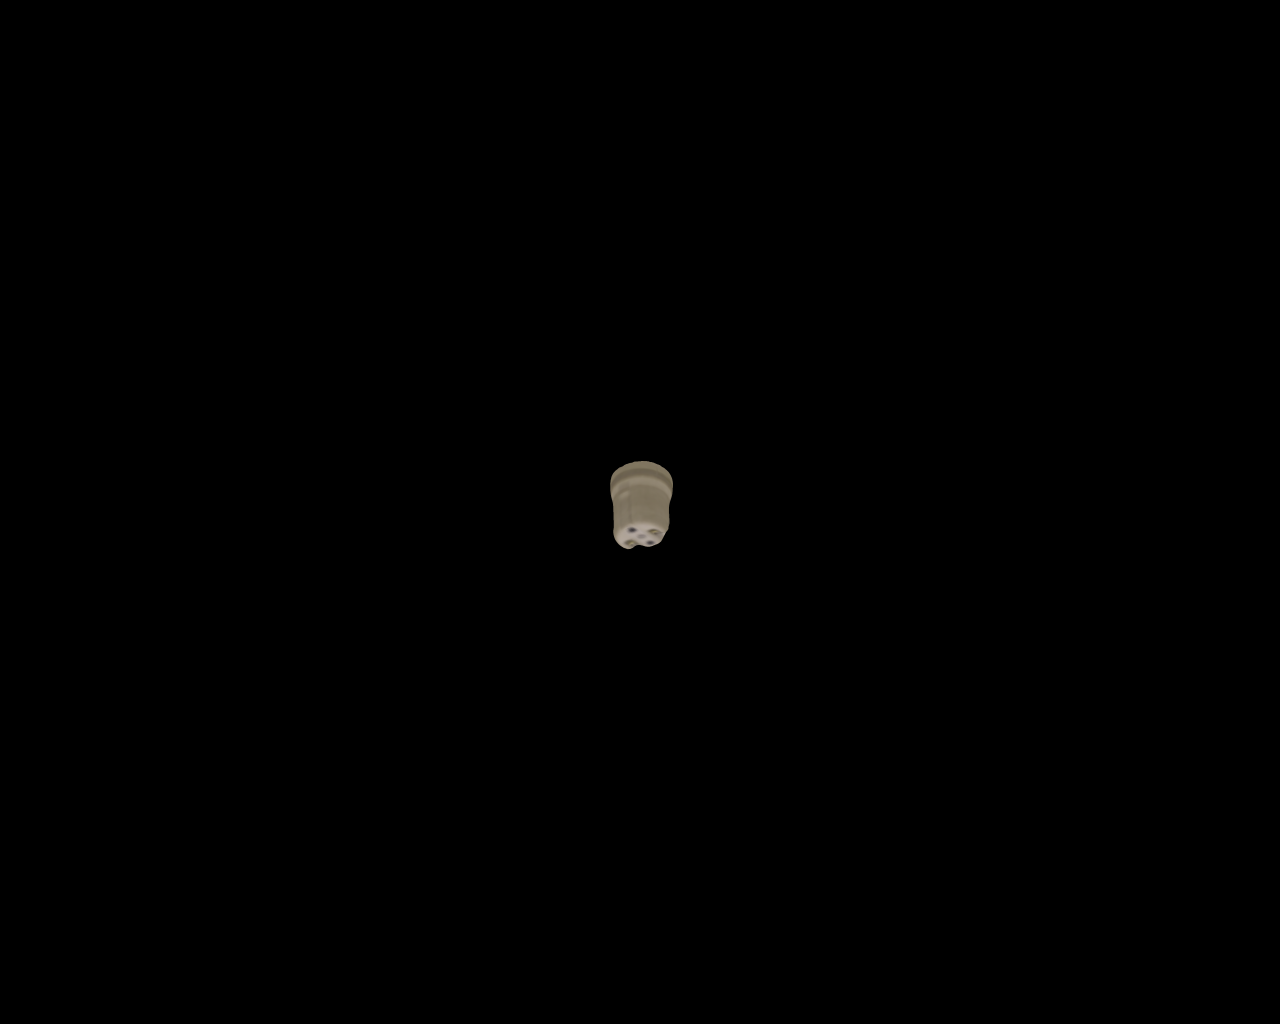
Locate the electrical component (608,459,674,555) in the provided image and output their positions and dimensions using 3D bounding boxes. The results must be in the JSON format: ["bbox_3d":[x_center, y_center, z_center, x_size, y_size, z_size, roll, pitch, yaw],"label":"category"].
[{"bbox_3d":[0.001,-0.003,0.650,0.040,0.046,0.040,0,-39,0],"label":"electrical component"}]
